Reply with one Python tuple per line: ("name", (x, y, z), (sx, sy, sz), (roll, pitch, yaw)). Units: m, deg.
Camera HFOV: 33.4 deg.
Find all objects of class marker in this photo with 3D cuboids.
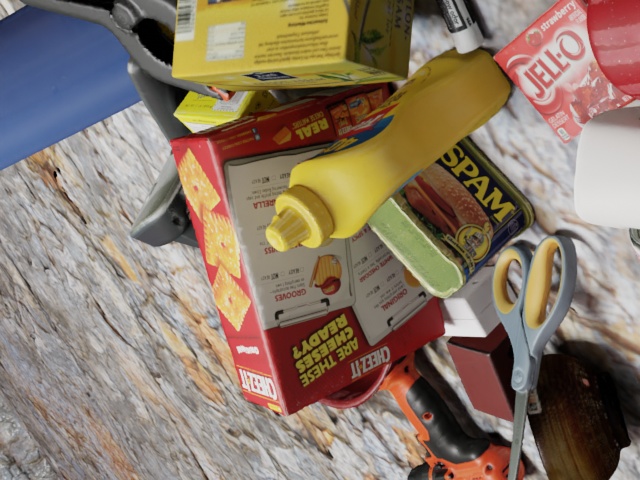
("marker", (0.074, -0.177, 0.685), (0.020, 0.020, 0.121), (5, 130, 54))

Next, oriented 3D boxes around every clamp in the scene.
("clamp", (-0.149, -0.178, 0.823), (0.210, 0.036, 0.165), (43, 146, -9))

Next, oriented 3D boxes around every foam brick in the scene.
("foam brick", (0.150, 0.104, 0.891), (0.051, 0.053, 0.078), (12, 135, 50))

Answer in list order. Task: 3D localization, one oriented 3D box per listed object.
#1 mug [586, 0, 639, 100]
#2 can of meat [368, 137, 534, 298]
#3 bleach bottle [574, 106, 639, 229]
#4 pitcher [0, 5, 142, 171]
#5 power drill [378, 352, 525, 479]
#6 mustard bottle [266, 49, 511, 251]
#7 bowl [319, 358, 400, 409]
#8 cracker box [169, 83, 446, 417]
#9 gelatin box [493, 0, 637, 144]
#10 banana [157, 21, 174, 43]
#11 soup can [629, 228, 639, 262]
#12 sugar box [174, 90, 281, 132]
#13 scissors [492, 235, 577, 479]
("mug", (0.187, -0.124, 0.524), (0.082, 0.093, 0.117), (2, 96, 62))
("can of meat", (0.092, -0.020, 0.786), (0.102, 0.083, 0.058), (48, 153, 4))
("bleach bottle", (0.262, -0.024, 0.535), (0.251, 0.102, 0.068), (11, 104, 39))
("pitcher", (-0.257, -0.157, 0.960), (0.149, 0.242, 0.145), (48, 155, 18))
("power drill", (0.098, 0.187, 1.073), (0.187, 0.057, 0.185), (49, 149, -4))
("mustard bottle", (0.037, -0.054, 0.707), (0.058, 0.191, 0.096), (55, 152, -11))
("bowl", (0.029, 0.071, 0.983), (0.162, 0.055, 0.162), (5, 97, 48))
("cracker box", (-0.005, 0.001, 0.818), (0.072, 0.163, 0.214), (7, 115, 56))
("gelatin box", (0.155, -0.106, 0.641), (0.073, 0.030, 0.089), (51, 153, -2))
("banana", (-0.049, -0.156, 0.836), (0.198, 0.037, 0.069), (7, 122, 24))
("soup can", (0.233, 0.028, 0.655), (0.069, 0.068, 0.102), (13, 135, 49))
("sugar box", (-0.032, -0.065, 0.904), (0.094, 0.048, 0.176), (12, 157, 50))
("scissors", (0.144, 0.089, 0.797), (0.096, 0.016, 0.202), (36, 114, 63))
